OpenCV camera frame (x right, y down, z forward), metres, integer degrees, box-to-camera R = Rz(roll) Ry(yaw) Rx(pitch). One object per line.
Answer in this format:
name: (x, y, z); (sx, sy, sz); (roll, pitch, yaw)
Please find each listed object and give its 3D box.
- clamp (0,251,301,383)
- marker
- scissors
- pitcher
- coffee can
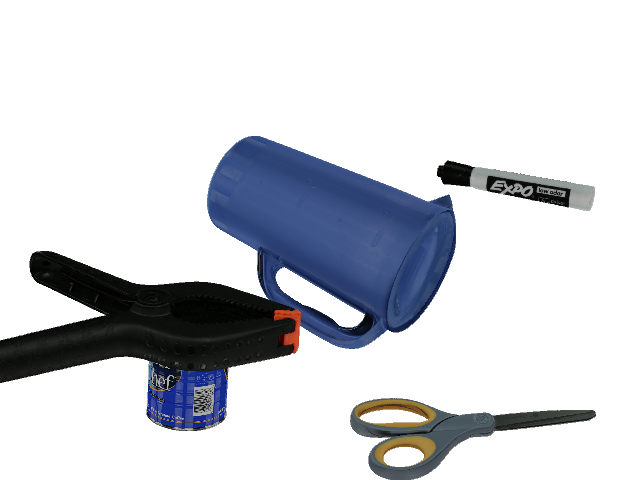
clamp: (-0.120, 0.050, 0.731); (0.210, 0.036, 0.164); (1, 24, -8)
marker: (0.147, -0.043, 0.816); (0.121, 0.020, 0.020); (13, 5, 23)
scissors: (0.122, 0.161, 0.859); (0.202, 0.016, 0.096); (4, 33, 7)
pitcher: (0.002, -0.007, 1.077); (0.243, 0.145, 0.149); (26, 27, 25)
coffee can: (-0.165, 0.153, 1.338); (0.103, 0.140, 0.103); (4, 17, -1)
